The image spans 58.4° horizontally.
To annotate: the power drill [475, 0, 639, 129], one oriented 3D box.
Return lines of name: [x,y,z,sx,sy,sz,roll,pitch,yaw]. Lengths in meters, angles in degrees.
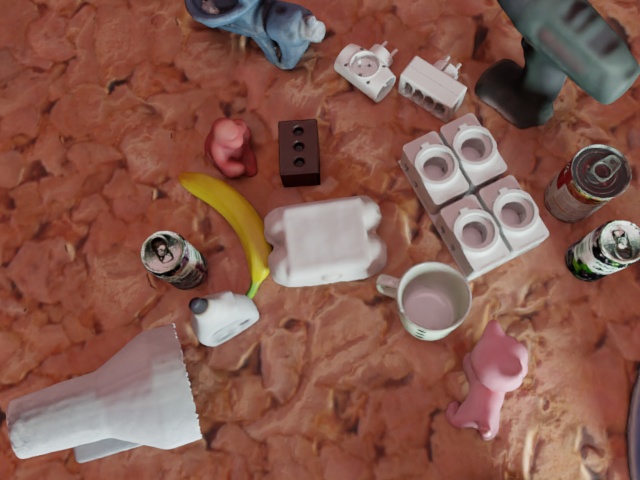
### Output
power drill: [0.259,-0.231,0.697,0.229,0.208,0.076,41,81,12]

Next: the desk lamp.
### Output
desk lamp: [-0.212,0.176,0.610,0.203,0.213,0.118,-18,75,-2]

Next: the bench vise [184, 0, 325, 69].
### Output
bench vise: [-0.088,-0.332,0.734,0.207,0.220,0.121,10,76,6]

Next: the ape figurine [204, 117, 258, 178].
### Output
ape figurine: [-0.118,-0.128,0.748,0.076,0.092,0.078,22,77,8]

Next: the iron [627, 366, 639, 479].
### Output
iron: [0.419,0.195,0.612,0.118,0.141,0.258,22,77,8]

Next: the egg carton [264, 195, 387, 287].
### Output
egg carton: [0.007,0.003,0.719,0.150,0.069,0.107,-9,75,0]

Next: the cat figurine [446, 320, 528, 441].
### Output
cat figurine: [0.194,0.160,0.644,0.067,0.118,0.128,17,77,7]

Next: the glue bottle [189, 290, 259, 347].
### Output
glue bottle: [-0.118,0.084,0.650,0.078,0.173,0.037,-30,76,-5]
